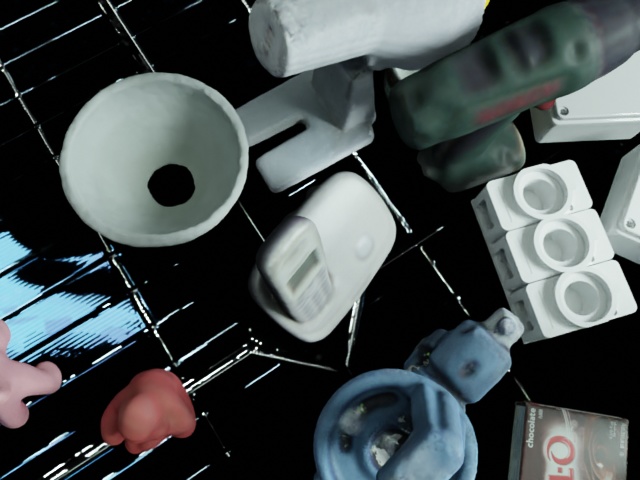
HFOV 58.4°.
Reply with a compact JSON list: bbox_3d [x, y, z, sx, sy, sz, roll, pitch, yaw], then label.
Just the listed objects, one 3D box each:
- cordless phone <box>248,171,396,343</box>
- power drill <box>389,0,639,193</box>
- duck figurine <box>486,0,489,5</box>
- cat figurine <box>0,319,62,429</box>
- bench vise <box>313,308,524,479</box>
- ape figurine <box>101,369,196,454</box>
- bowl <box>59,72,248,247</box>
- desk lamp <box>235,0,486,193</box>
[{"bbox_3d":[0.004,0.002,0.467,0.094,0.185,0.148,33,76,7],"label":"cordless phone"},{"bbox_3d":[0.164,-0.121,0.494,0.230,0.208,0.075,-21,76,-7],"label":"power drill"},{"bbox_3d":[0.151,-0.287,0.602,0.077,0.086,0.104,10,75,1],"label":"duck figurine"},{"bbox_3d":[-0.294,0.097,0.466,0.127,0.118,0.067,35,77,7],"label":"cat figurine"},{"bbox_3d":[0.072,0.121,0.419,0.121,0.220,0.207,27,76,6],"label":"bench vise"},{"bbox_3d":[-0.143,0.144,0.472,0.078,0.092,0.076,14,75,2],"label":"ape figurine"},{"bbox_3d":[-0.147,-0.066,0.538,0.167,0.075,0.167,1,75,-2],"label":"bowl"},{"bbox_3d":[0.020,-0.156,0.496,0.203,0.213,0.118,-31,78,-9],"label":"desk lamp"}]
